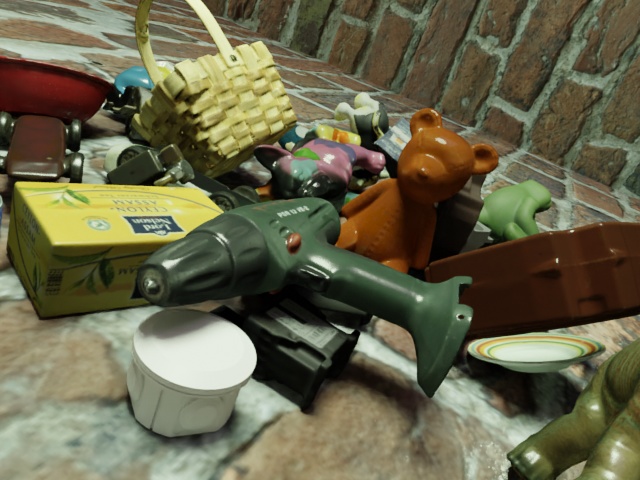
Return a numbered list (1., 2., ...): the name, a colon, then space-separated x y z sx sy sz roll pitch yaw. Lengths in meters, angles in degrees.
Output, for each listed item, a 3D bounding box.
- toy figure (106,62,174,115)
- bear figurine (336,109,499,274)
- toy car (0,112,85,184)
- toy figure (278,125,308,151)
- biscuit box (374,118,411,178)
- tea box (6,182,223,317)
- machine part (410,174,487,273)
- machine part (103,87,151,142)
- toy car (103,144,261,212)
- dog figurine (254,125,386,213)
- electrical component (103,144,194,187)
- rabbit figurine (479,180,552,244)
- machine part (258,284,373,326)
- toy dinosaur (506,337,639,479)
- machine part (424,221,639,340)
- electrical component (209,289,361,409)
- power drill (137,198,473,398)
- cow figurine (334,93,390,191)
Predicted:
1. toy figure: -0.280 -0.240 0.877 0.082 0.089 0.180 34 31 -4
2. bear figurine: 0.094 -0.036 0.586 0.120 0.195 0.132 39 29 8
3. toy car: -0.296 -0.090 0.564 0.089 0.053 0.202 3 24 -28
4. toy figure: -0.013 -0.155 0.956 0.155 0.057 0.064 37 65 28
5. biscuit box: 0.148 -0.109 0.859 0.063 0.059 0.202 46 -1 27
6. tea box: -0.161 0.002 0.460 0.169 0.068 0.098 -3 33 -47
7. machine part: 0.148 -0.043 0.707 0.056 0.179 0.179 18 23 -14
8. machine part: -0.198 -0.175 0.808 0.243 0.079 0.079 3 29 -34
9. toy car: -0.151 -0.058 0.619 0.202 0.056 0.073 27 17 9
10. dog figurine: -0.023 -0.099 0.759 0.219 0.108 0.192 -4 35 -42
11. electrical component: -0.177 -0.056 0.542 0.045 0.102 0.078 62 1 2
12. rabbit figurine: 0.323 -0.002 0.843 0.159 0.121 0.170 -3 47 -39
13. machine part: -0.008 0.050 0.531 0.139 0.039 0.084 16 15 -9
14. toy dinosaur: 0.240 0.123 0.382 0.105 0.198 0.471 41 -5 17
15. machine part: 0.228 0.047 0.551 0.201 0.201 0.087 0 74 -42
16. electrical component: -0.036 0.075 0.437 0.119 0.047 0.075 32 24 19
17. power drill: 0.006 0.037 0.410 0.207 0.086 0.232 19 19 12
18. cow figurine: 0.078 -0.143 0.872 0.068 0.167 0.098 -25 42 -20
